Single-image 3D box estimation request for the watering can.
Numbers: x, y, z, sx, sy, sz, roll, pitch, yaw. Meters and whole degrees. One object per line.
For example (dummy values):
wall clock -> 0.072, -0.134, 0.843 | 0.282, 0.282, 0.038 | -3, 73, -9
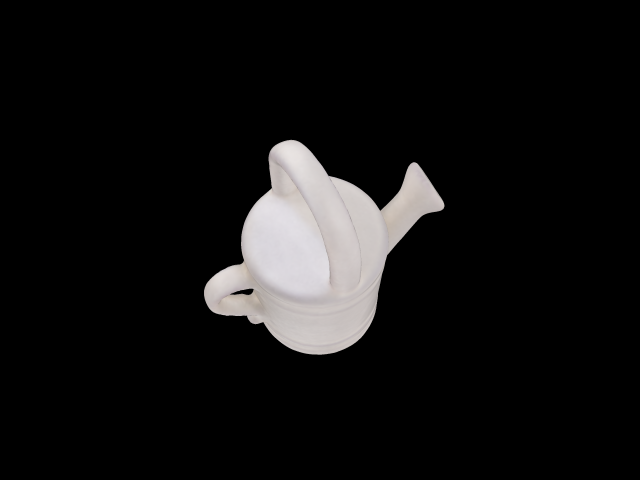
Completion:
watering can -> 0.003, 0.000, 0.401 | 0.100, 0.194, 0.173 | 38, 69, 18
